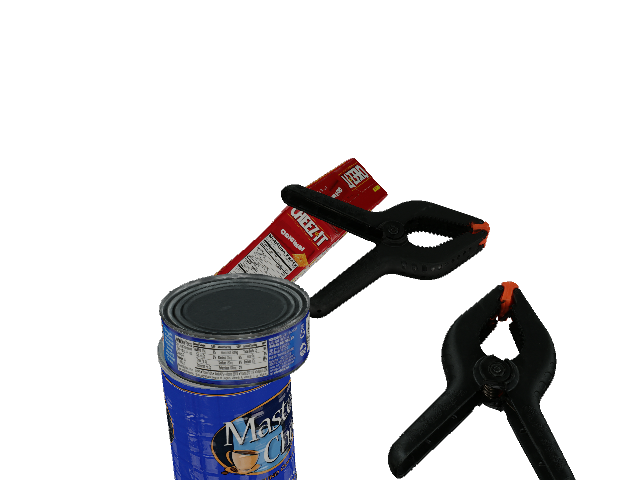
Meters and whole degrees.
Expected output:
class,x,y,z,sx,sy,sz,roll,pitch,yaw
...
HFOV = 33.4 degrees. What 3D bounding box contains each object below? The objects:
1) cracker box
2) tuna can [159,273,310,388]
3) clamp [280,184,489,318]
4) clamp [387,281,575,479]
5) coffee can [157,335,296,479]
class,x,y,z,sx,sy,sz,roll,pitch,yaw
cracker box,-0.038,0.008,1.259,0.214,0.072,0.164,-43,-1,29
tuna can,-0.048,0.050,0.611,0.086,0.034,0.086,-1,21,0
clamp,0.067,0.009,1.064,0.210,0.164,0.036,1,-40,-5
clamp,0.108,0.101,0.729,0.120,0.171,0.039,7,-43,-1
coffee can,-0.073,0.139,0.858,0.103,0.140,0.103,-2,29,1
